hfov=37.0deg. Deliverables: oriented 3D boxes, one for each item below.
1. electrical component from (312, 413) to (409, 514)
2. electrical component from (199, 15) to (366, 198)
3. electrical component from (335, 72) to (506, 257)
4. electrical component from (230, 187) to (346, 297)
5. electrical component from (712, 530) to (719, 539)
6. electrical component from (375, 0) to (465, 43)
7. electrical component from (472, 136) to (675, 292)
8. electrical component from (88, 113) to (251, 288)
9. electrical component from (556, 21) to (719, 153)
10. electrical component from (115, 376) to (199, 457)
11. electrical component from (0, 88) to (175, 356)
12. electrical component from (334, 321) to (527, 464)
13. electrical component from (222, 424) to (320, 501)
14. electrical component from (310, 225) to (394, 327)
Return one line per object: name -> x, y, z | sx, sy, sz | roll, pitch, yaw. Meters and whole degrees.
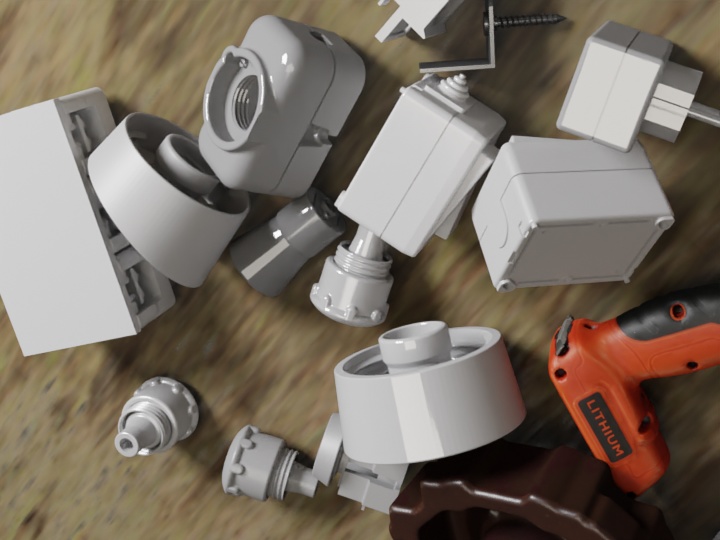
electrical component -> 0.002, 0.119, 0.683 | 0.055, 0.048, 0.066 | 18, 113, 4
electrical component -> -0.049, -0.092, 0.610 | 0.053, 0.059, 0.095 | 51, 122, 37
electrical component -> 0.041, -0.063, 0.598 | 0.061, 0.062, 0.096 | 34, 115, 6
electrical component -> -0.041, -0.020, 0.653 | 0.065, 0.044, 0.044 | -38, 93, 21
electrical component -> 0.266, 0.198, 0.584 | 0.150, 0.089, 0.061 | 45, 74, 0
electrical component -> 0.033, -0.164, 0.578 | 0.064, 0.042, 0.081 | 45, 115, 4
electrical component -> 0.115, -0.032, 0.566 | 0.096, 0.061, 0.061 | -4, 147, -16
electrical component -> -0.115, -0.044, 0.641 | 0.099, 0.099, 0.064 | 42, 109, 2
electrical component -> 0.147, -0.088, 0.541 | 0.076, 0.083, 0.047 | 22, 113, 11
electrical component -> -0.140, 0.103, 0.716 | 0.048, 0.062, 0.048 | 6, 110, 17
electrical component -> -0.188, -0.031, 0.688 | 0.089, 0.062, 0.150 | -12, 104, 22
electrical component -> 0.037, 0.064, 0.620 | 0.108, 0.108, 0.060 | -10, 98, 22
electrical component -> -0.057, 0.132, 0.708 | 0.062, 0.048, 0.048 | 17, 113, 5
electrical component -> 0.000, 0.000, 0.644 | 0.048, 0.048, 0.062 | 22, 107, 11
